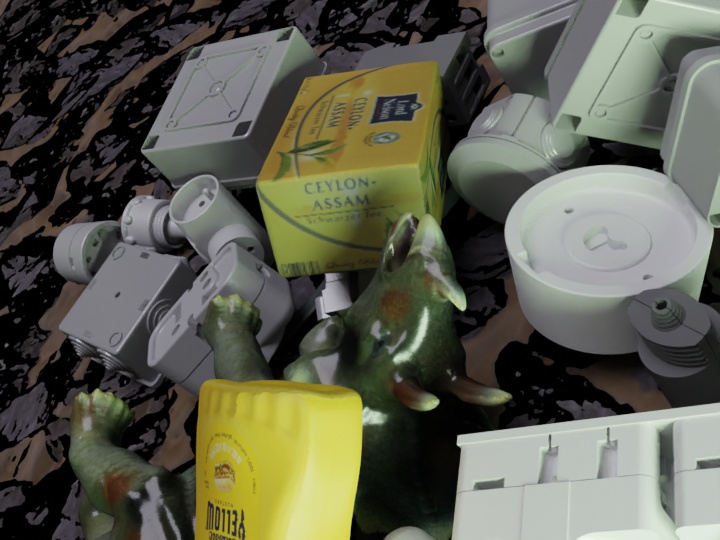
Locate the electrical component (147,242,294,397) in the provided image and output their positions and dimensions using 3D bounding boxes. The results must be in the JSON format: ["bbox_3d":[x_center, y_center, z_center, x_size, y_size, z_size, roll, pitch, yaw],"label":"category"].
[{"bbox_3d":[-0.090,0.038,0.722,0.095,0.059,0.053,-48,23,14],"label":"electrical component"}]

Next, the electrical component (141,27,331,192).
[{"bbox_3d":[-0.090,-0.116,0.793,0.109,0.056,0.108,-3,55,35],"label":"electrical component"}]

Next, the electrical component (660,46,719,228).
[{"bbox_3d":[0.221,-0.076,0.556,0.113,0.078,0.057,-11,45,-11],"label":"electrical component"}]

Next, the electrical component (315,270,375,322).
[{"bbox_3d":[0.000,0.000,0.697,0.066,0.048,0.055,-14,73,16],"label":"electrical component"}]

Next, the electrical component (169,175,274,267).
[{"bbox_3d":[-0.093,-0.019,0.771,0.044,0.077,0.079,-38,42,4],"label":"electrical component"}]

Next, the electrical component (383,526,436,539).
[{"bbox_3d":[0.038,0.165,0.505,0.053,0.095,0.059,-48,42,-7],"label":"electrical component"}]

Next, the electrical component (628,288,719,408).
[{"bbox_3d":[0.161,0.039,0.529,0.043,0.081,0.043,-20,46,22],"label":"electrical component"}]

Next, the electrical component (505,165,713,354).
[{"bbox_3d":[0.136,-0.001,0.590,0.108,0.060,0.108,-7,41,6],"label":"electrical component"}]

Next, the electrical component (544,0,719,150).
[{"bbox_3d":[0.174,-0.124,0.607,0.109,0.108,0.056,9,54,-9],"label":"electrical component"}]

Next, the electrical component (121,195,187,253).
[{"bbox_3d":[-0.155,-0.035,0.859,0.062,0.048,0.048,4,59,31],"label":"electrical component"}]

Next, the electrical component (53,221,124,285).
[{"bbox_3d":[-0.217,-0.013,0.878,0.047,0.055,0.055,3,58,43],"label":"electrical component"}]

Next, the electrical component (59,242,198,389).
[{"bbox_3d":[-0.168,0.031,0.808,0.100,0.048,0.099,15,66,44],"label":"electrical component"}]

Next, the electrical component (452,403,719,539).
[{"bbox_3d":[0.146,0.111,0.461,0.186,0.105,0.060,-12,49,29],"label":"electrical component"}]

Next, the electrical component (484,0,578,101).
[{"bbox_3d":[0.146,-0.156,0.708,0.113,0.078,0.057,-17,44,25],"label":"electrical component"}]

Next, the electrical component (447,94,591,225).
[{"bbox_3d":[0.099,-0.065,0.666,0.080,0.080,0.051,7,55,40],"label":"electrical component"}]
